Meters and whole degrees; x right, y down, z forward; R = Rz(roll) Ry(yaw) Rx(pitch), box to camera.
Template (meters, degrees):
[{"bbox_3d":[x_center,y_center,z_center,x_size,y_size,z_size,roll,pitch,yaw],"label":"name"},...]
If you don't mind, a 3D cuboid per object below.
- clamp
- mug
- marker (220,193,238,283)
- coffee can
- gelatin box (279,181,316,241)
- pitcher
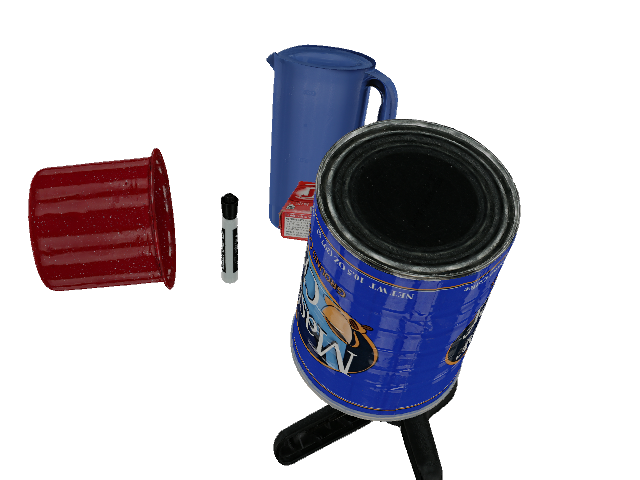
[{"bbox_3d":[0.059,0.119,0.767,0.120,0.039,0.171,18,40,28],"label":"clamp"},{"bbox_3d":[-0.142,-0.010,0.712,0.081,0.093,0.117,-6,-2,-1],"label":"mug"},{"bbox_3d":[-0.101,-0.002,1.184,0.020,0.121,0.020,2,41,-2],"label":"marker"},{"bbox_3d":[0.041,0.019,0.576,0.102,0.103,0.140,0,-38,-8],"label":"coffee can"},{"bbox_3d":[0.015,-0.024,0.941,0.089,0.030,0.073,7,25,11],"label":"gelatin box"},{"bbox_3d":[0.004,-0.129,1.414,0.144,0.243,0.149,-2,24,-19],"label":"pitcher"}]
